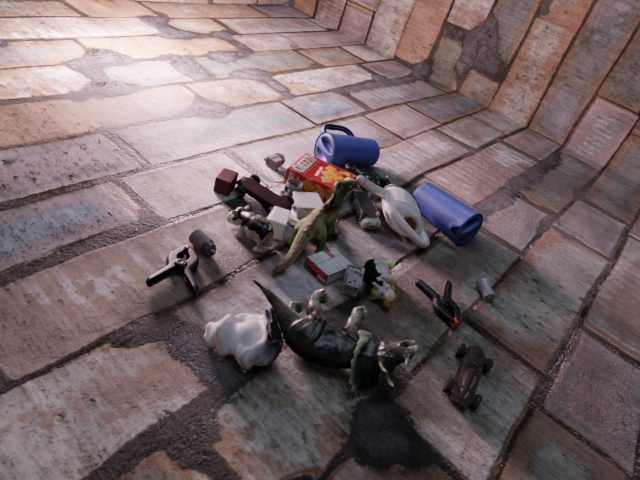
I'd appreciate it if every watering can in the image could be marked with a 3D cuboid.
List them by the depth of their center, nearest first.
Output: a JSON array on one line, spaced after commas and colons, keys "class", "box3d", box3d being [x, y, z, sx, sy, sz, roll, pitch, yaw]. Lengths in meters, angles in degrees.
[{"class": "watering can", "box3d": [0.240, -0.117, 1.668, 0.344, 0.103, 0.229, 45, 21, -17]}]

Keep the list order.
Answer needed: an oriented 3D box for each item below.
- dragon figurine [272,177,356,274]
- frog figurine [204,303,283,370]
[{"class": "dragon figurine", "box3d": [0.004, -0.073, 1.455, 0.122, 0.238, 0.418, 30, 33, 7]}, {"class": "frog figurine", "box3d": [-0.165, 0.217, 1.108, 0.159, 0.120, 0.141, -20, 48, 6]}]
